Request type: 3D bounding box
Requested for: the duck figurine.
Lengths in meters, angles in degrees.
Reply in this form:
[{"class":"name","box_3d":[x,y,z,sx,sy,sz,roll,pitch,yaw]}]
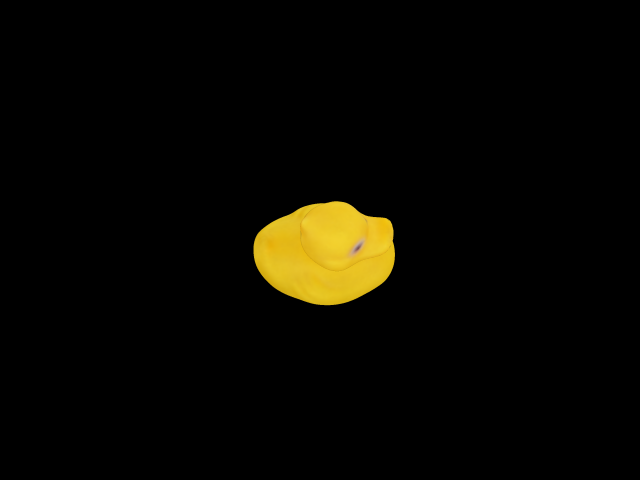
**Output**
[{"class":"duck figurine","box_3d":[0.004,0.001,0.400,0.104,0.086,0.077,0,73,0]}]
